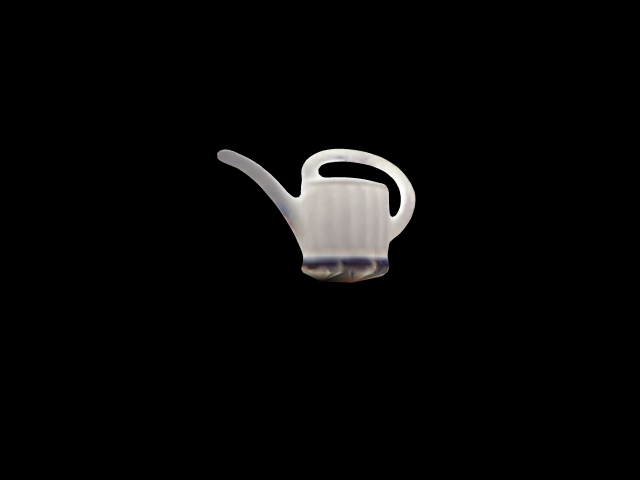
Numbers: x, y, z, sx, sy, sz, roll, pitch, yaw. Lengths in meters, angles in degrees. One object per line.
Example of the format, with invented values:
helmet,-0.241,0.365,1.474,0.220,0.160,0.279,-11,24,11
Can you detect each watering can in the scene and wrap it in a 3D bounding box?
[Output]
watering can,0.003,-0.043,0.850,0.348,0.226,0.103,2,-7,-19
